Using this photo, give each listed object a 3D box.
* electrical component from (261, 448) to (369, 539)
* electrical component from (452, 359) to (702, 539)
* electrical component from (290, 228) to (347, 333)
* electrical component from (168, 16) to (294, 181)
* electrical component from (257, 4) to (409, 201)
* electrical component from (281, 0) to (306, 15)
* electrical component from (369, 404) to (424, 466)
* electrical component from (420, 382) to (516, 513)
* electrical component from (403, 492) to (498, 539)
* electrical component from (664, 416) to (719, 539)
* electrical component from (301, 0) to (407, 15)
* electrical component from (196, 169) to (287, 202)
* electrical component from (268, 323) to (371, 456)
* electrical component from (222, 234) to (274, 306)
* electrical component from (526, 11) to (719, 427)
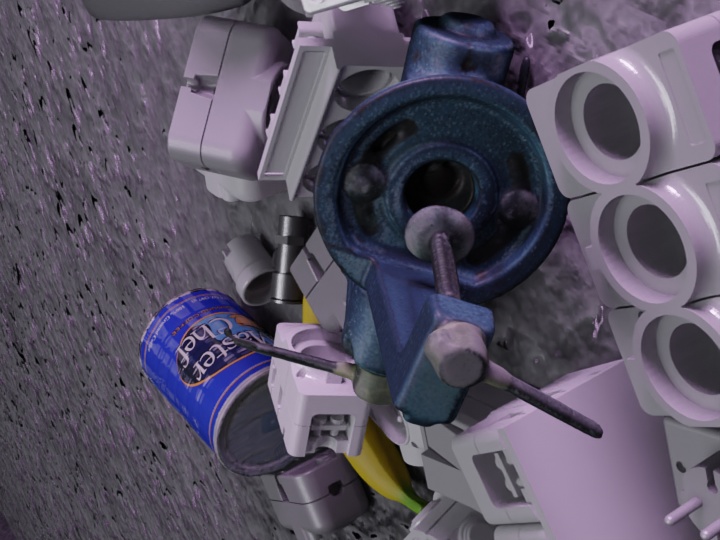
[{"bbox_3d":[-0.037,0.187,0.897,0.095,0.054,0.059,-17,96,62],"label":"electrical component"},{"bbox_3d":[0.121,0.132,0.540,0.150,0.089,0.062,65,153,3],"label":"electrical component"},{"bbox_3d":[0.000,0.000,0.690,0.059,0.054,0.095,60,152,12],"label":"electrical component"},{"bbox_3d":[-0.077,-0.108,0.689,0.059,0.054,0.095,13,87,15],"label":"electrical component"},{"bbox_3d":[-0.012,-0.100,0.623,0.121,0.079,0.063,117,146,-56],"label":"electrical component"},{"bbox_3d":[-0.036,-0.181,0.590,0.077,0.079,0.043,123,139,-58],"label":"electrical component"},{"bbox_3d":[0.041,0.102,0.707,0.077,0.044,0.079,17,128,57],"label":"electrical component"},{"bbox_3d":[0.081,0.105,0.621,0.096,0.061,0.061,20,128,54],"label":"electrical component"},{"bbox_3d":[0.070,0.179,0.694,0.080,0.051,0.080,33,146,27],"label":"electrical component"},{"bbox_3d":[0.162,0.092,0.453,0.083,0.076,0.047,12,121,57],"label":"electrical component"},{"bbox_3d":[0.007,-0.174,0.512,0.100,0.048,0.099,-9,105,30],"label":"electrical component"},{"bbox_3d":[-0.086,-0.089,0.773,0.095,0.054,0.059,34,138,46],"label":"electrical component"},{"bbox_3d":[-0.027,0.074,0.713,0.089,0.050,0.055,-117,34,-59],"label":"electrical component"},{"bbox_3d":[-0.085,-0.001,0.857,0.046,0.040,0.040,53,150,36],"label":"electrical component"},{"bbox_3d":[0.134,-0.019,0.432,0.089,0.062,0.150,-14,99,62],"label":"electrical component"}]
